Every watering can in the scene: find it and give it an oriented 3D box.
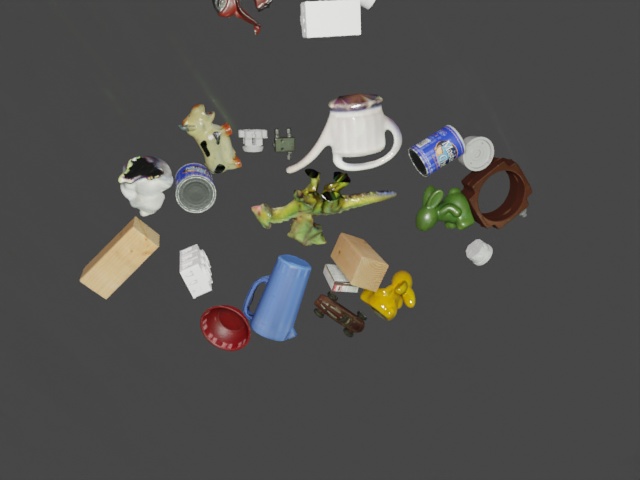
[{"bbox_3d":[0.065,-0.299,1.472,0.348,0.106,0.220,-8,113,-5],"label":"watering can"}]

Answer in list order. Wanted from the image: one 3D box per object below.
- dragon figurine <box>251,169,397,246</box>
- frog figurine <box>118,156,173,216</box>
[{"bbox_3d":[0.005,-0.077,1.528,0.410,0.125,0.237,7,134,-16],"label":"dragon figurine"},{"bbox_3d":[-0.461,-0.145,1.384,0.138,0.125,0.156,-25,151,-15],"label":"frog figurine"}]
